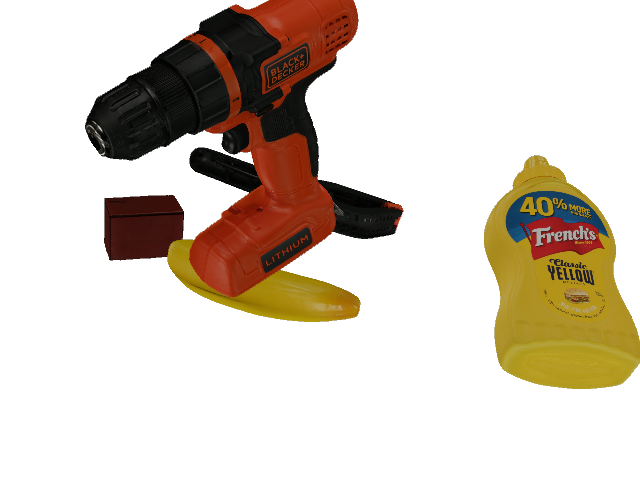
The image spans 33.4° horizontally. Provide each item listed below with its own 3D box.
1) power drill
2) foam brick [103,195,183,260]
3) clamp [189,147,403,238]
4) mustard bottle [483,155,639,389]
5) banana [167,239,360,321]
[{"bbox_3d":[-0.052,-0.052,0.661,0.184,0.188,0.057,-33,55,-26],"label":"power drill"},{"bbox_3d":[-0.187,-0.014,1.127,0.078,0.051,0.053,-4,24,-17],"label":"foam brick"},{"bbox_3d":[-0.008,-0.031,1.001,0.209,0.036,0.165,12,20,-25],"label":"clamp"},{"bbox_3d":[0.169,0.013,0.777,0.096,0.191,0.058,6,-40,-8],"label":"mustard bottle"},{"bbox_3d":[-0.060,0.027,0.829,0.069,0.037,0.198,-20,29,-41],"label":"banana"}]
